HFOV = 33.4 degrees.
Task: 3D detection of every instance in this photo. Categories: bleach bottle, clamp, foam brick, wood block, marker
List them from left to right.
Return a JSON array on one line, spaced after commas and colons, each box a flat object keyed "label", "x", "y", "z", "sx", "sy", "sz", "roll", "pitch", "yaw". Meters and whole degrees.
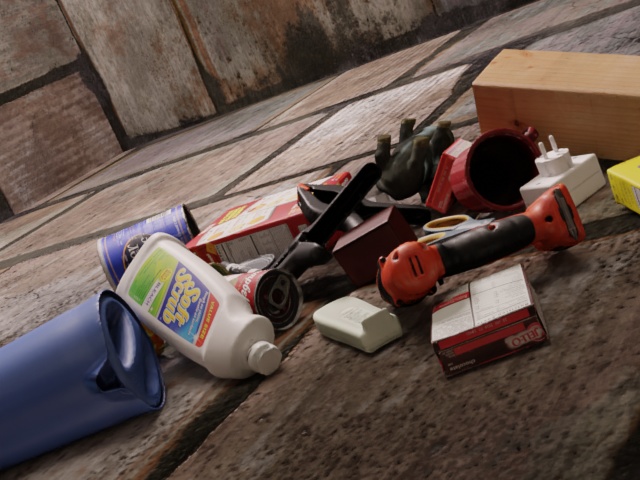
[{"label": "bleach bottle", "x": -0.119, "y": 0.075, "z": 1.127, "sx": 0.251, "sy": 0.068, "sz": 0.102, "roll": 25, "pitch": 79, "yaw": 48}, {"label": "marker", "x": -0.096, "y": 0.039, "z": 1.285, "sx": 0.020, "sy": 0.020, "sz": 0.121, "roll": -29, "pitch": 15, "yaw": -20}, {"label": "clamp", "x": -0.008, "y": 0.002, "z": 1.234, "sx": 0.164, "sy": 0.036, "sz": 0.210, "roll": -55, "pitch": 8, "yaw": -36}, {"label": "clamp", "x": 0.038, "y": -0.026, "z": 1.305, "sx": 0.172, "sy": 0.039, "sz": 0.120, "roll": 14, "pitch": 29, "yaw": 23}, {"label": "foam brick", "x": 0.063, "y": 0.006, "z": 1.193, "sx": 0.078, "sy": 0.051, "sz": 0.053, "roll": -30, "pitch": 14, "yaw": 25}, {"label": "wood block", "x": 0.292, "y": -0.157, "z": 1.232, "sx": 0.206, "sy": 0.091, "sz": 0.090, "roll": 11, "pitch": 42, "yaw": 35}]

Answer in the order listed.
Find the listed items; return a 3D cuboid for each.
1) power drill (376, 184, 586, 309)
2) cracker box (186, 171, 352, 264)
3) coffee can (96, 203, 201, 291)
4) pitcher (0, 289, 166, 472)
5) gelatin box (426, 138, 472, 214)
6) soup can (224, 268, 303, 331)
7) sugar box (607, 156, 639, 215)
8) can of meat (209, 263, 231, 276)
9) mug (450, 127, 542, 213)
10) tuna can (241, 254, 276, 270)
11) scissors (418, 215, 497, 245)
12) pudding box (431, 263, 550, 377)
[{"label": "power drill", "x": 0.143, "y": 0.014, "z": 1.003, "sx": 0.187, "sy": 0.057, "sz": 0.184, "roll": -22, "pitch": -6, "yaw": -4}, {"label": "cracker box", "x": -0.065, "y": -0.011, "z": 1.469, "sx": 0.214, "sy": 0.072, "sz": 0.164, "roll": -17, "pitch": 15, "yaw": 29}, {"label": "coffee can", "x": -0.246, "y": 0.019, "z": 1.589, "sx": 0.140, "sy": 0.103, "sz": 0.103, "roll": -23, "pitch": 13, "yaw": 2}, {"label": "pitcher", "x": -0.290, "y": 0.157, "z": 1.104, "sx": 0.243, "sy": 0.145, "sz": 0.149, "roll": -25, "pitch": -32, "yaw": 7}, {"label": "gelatin box", "x": 0.165, "y": -0.080, "z": 1.329, "sx": 0.030, "sy": 0.073, "sz": 0.089, "roll": 23, "pitch": 24, "yaw": 12}, {"label": "soup can", "x": -0.076, "y": 0.069, "z": 1.186, "sx": 0.102, "sy": 0.068, "sz": 0.068, "roll": -9, "pitch": 20, "yaw": 48}, {"label": "sugar box", "x": 0.342, "y": -0.050, "z": 0.985, "sx": 0.093, "sy": 0.048, "sz": 0.176, "roll": -24, "pitch": 12, "yaw": 0}, {"label": "can of meat", "x": -0.158, "y": 0.077, "z": 1.283, "sx": 0.102, "sy": 0.057, "sz": 0.084, "roll": -51, "pitch": 22, "yaw": -23}, {"label": "mug", "x": 0.204, "y": -0.083, "z": 1.216, "sx": 0.117, "sy": 0.093, "sz": 0.081, "roll": -51, "pitch": 4, "yaw": -10}, {"label": "tuna can", "x": -0.090, "y": 0.052, "z": 1.347, "sx": 0.086, "sy": 0.034, "sz": 0.086, "roll": -23, "pitch": 14, "yaw": 6}, {"label": "scissors", "x": 0.168, "y": -0.006, "z": 1.173, "sx": 0.096, "sy": 0.016, "sz": 0.202, "roll": -32, "pitch": 15, "yaw": -25}, {"label": "pudding box", "x": 0.140, "y": 0.066, "z": 0.899, "sx": 0.090, "sy": 0.039, "sz": 0.113, "roll": -21, "pitch": 15, "yaw": 12}]
